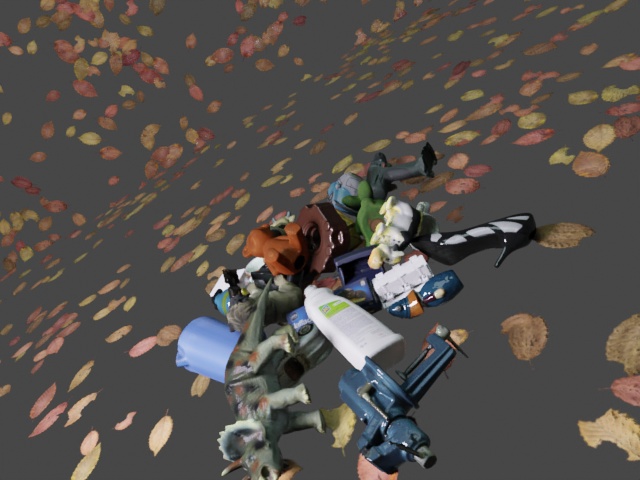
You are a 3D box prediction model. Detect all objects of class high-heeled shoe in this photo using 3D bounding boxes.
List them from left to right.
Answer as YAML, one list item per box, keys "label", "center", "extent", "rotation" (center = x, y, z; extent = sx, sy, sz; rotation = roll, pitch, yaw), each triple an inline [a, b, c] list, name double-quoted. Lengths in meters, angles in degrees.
- label: "high-heeled shoe"
  center: [0.318, -0.017, 1.130]
  extent: [0.249, 0.086, 0.145]
  rotation: [16, 62, 42]

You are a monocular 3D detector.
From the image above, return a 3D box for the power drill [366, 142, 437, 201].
- label: "power drill"
  center: [0.226, -0.211, 1.546]
  extent: [0.207, 0.085, 0.232]
  rotation: [-11, 36, 29]

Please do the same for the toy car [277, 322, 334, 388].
- label: "toy car"
  center: [-0.050, 0.249, 1.099]
  extent: [0.202, 0.073, 0.056]
  rotation: [-42, 26, -16]

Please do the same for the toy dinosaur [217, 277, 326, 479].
- label: "toy dinosaur"
  center: [-0.114, 0.268, 0.990]
  extent: [0.192, 0.131, 0.405]
  rotation: [-22, 49, 0]

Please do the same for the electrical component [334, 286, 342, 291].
- label: "electrical component"
  center: [0.049, 0.134, 1.235]
  extent: [0.094, 0.021, 0.063]
  rotation: [-38, 29, -12]

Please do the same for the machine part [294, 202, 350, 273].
- label: "machine part"
  center: [-0.003, -0.004, 1.322]
  extent: [0.056, 0.179, 0.180]
  rotation: [-6, 10, -37]

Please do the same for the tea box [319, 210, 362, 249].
- label: "tea box"
  center: [0.029, -0.024, 1.447]
  extent: [0.098, 0.068, 0.170]
  rotation: [-27, 28, -10]

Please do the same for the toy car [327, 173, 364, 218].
- label: "toy car"
  center: [0.084, -0.137, 1.519]
  extent: [0.103, 0.109, 0.162]
  rotation: [-59, 14, 18]

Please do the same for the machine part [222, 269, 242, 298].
- label: "machine part"
  center: [-0.208, 0.124, 1.304]
  extent: [0.039, 0.084, 0.139]
  rotation: [-18, 38, -6]

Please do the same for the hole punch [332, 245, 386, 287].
- label: "hole punch"
  center: [0.090, 0.055, 1.231]
  extent: [0.142, 0.092, 0.116]
  rotation: [-21, 22, 1]

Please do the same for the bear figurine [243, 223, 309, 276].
- label: "bear figurine"
  center: [-0.121, 0.007, 1.325]
  extent: [0.196, 0.131, 0.120]
  rotation: [29, 72, 36]

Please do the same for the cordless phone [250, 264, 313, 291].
- label: "cordless phone"
  center: [-0.077, 0.077, 1.417]
  extent: [0.147, 0.088, 0.184]
  rotation: [0, 31, 46]

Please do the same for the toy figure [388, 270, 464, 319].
- label: "toy figure"
  center: [0.209, 0.115, 1.067]
  extent: [0.154, 0.064, 0.058]
  rotation: [-32, 66, 10]

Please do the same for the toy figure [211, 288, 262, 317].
- label: "toy figure"
  center: [-0.202, 0.167, 1.380]
  extent: [0.180, 0.082, 0.089]
  rotation: [-1, 60, 33]

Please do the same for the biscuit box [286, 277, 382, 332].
- label: "biscuit box"
  center: [0.029, 0.155, 1.165]
  extent: [0.203, 0.059, 0.063]
  rotation: [-27, 54, 13]

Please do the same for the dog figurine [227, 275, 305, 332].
- label: "dog figurine"
  center: [-0.108, 0.154, 1.191]
  extent: [0.172, 0.121, 0.190]
  rotation: [-15, 4, 3]

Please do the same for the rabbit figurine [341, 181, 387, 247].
- label: "rabbit figurine"
  center: [0.126, -0.062, 1.363]
  extent: [0.121, 0.159, 0.170]
  rotation: [-40, 12, 6]

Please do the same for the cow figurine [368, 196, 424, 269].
- label: "cow figurine"
  center: [0.162, -0.004, 1.153]
  extent: [0.068, 0.098, 0.167]
  rotation: [122, 169, -68]

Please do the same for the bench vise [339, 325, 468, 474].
- label: "bench vise"
  center: [0.141, 0.242, 0.866]
  extent: [0.240, 0.128, 0.224]
  rotation: [-46, 26, -7]

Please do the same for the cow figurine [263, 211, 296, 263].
- label: "cow figurine"
  center: [-0.112, -0.010, 1.512]
  extent: [0.085, 0.127, 0.195]
  rotation: [-21, -2, 22]
